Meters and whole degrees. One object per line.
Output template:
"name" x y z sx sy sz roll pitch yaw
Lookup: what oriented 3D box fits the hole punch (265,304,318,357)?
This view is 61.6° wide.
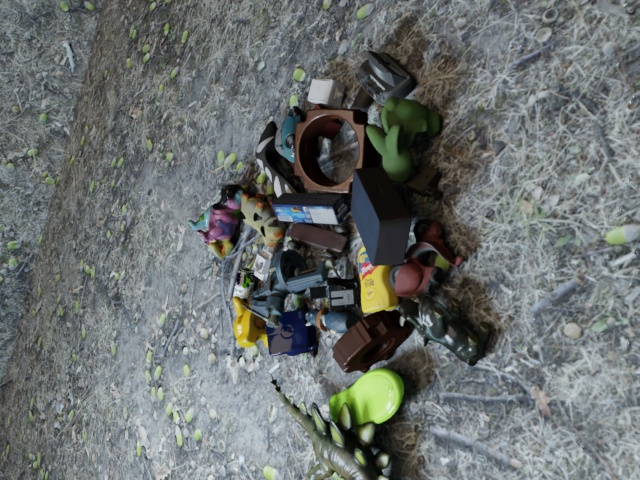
"hole punch" -0.077 0.242 1.399 0.116 0.092 0.142 -24 64 36

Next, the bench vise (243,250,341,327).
"bench vise" -0.067 0.108 1.359 0.241 0.128 0.224 -19 34 31

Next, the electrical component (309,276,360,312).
"electrical component" 0.034 0.127 1.276 0.048 0.119 0.074 -99 8 -71

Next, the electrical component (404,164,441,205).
"electrical component" 0.225 -0.123 1.191 0.102 0.045 0.078 24 72 41

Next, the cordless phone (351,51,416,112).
"cordless phone" 0.134 -0.347 1.302 0.147 0.089 0.184 56 132 33

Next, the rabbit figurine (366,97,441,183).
"rabbit figurine" 0.180 -0.214 1.165 0.121 0.159 0.170 1 77 35

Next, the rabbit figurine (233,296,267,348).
"rabbit figurine" -0.200 0.232 1.504 0.173 0.122 0.162 -37 65 57

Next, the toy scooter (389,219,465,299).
"toy scooter" 0.231 0.053 1.136 0.135 0.075 0.183 31 101 41

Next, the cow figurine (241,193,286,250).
"cow figurine" -0.161 -0.052 1.522 0.195 0.085 0.127 31 120 50

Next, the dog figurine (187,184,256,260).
"dog figurine" -0.275 -0.068 1.637 0.219 0.191 0.109 -41 46 -9

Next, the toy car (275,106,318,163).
"toy car" -0.073 -0.274 1.453 0.103 0.109 0.161 -15 70 32

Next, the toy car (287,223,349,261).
"toy car" -0.003 -0.004 1.387 0.202 0.053 0.089 15 74 43

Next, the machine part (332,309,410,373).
"machine part" 0.112 0.220 1.161 0.179 0.179 0.056 -52 55 26

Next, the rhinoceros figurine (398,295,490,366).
"rhinoceros figurine" 0.247 0.174 1.084 0.190 0.073 0.112 33 134 24

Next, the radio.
"radio" 0.127 -0.053 1.173 0.230 0.073 0.131 -105 14 -54

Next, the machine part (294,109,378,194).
"machine part" 0.040 -0.219 1.319 0.202 0.087 0.200 8 102 30

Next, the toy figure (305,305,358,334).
"toy figure" 0.025 0.198 1.325 0.155 0.064 0.057 -2 121 49

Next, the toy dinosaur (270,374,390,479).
"toy dinosaur" 0.041 0.465 1.202 0.472 0.105 0.198 23 115 36

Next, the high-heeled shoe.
"high-heeled shoe" -0.103 -0.218 1.496 0.145 0.086 0.248 -2 91 48

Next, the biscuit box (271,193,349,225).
"biscuit box" -0.028 -0.082 1.383 0.203 0.063 0.059 5 130 36
